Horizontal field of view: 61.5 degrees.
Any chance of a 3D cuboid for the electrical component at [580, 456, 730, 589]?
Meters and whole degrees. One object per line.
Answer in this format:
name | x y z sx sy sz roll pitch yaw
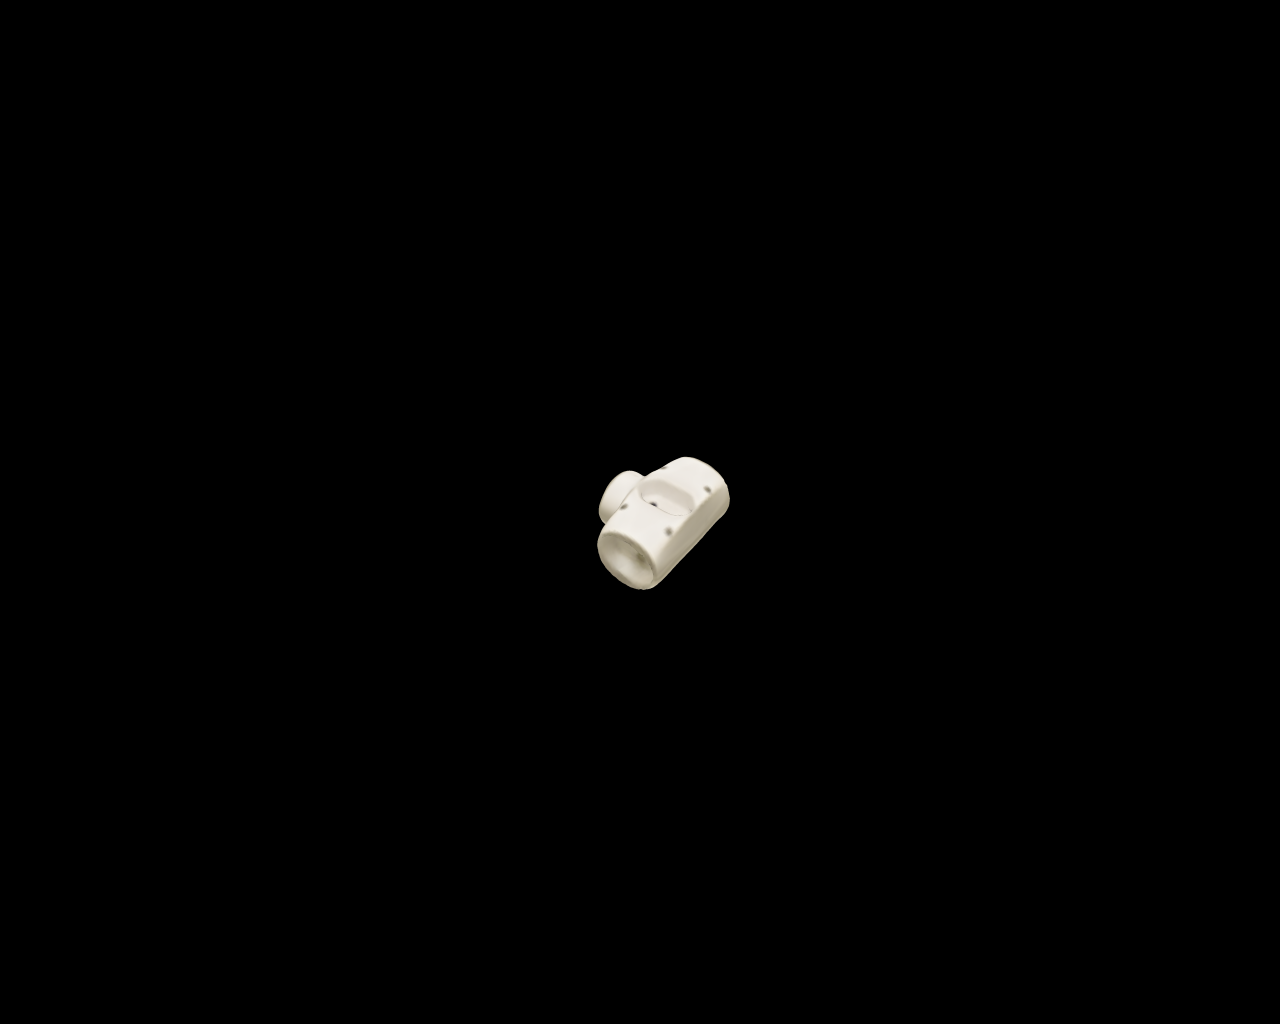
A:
electrical component | 0.001 -0.003 0.650 0.079 0.043 0.077 30 54 24
